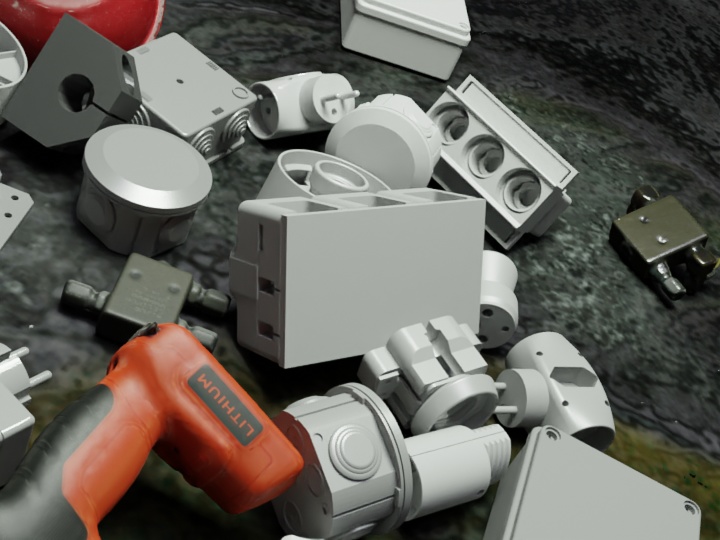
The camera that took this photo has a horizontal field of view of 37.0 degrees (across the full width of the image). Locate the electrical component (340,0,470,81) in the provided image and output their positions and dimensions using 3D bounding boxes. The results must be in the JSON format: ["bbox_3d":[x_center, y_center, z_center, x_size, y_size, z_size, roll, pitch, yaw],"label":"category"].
[{"bbox_3d":[0.040,-0.239,0.999,0.109,0.056,0.108,15,39,-15],"label":"electrical component"}]

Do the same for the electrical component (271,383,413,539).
[{"bbox_3d":[-0.013,0.102,0.557,0.051,0.080,0.080,-12,52,-33],"label":"electrical component"}]

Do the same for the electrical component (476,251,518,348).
[{"bbox_3d":[0.086,0.020,0.737,0.045,0.045,0.055,20,39,-9],"label":"electrical component"}]

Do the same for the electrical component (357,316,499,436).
[{"bbox_3d":[0.046,0.069,0.647,0.078,0.058,0.057,-14,52,-29],"label":"electrical component"}]

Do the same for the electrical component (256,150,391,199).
[{"bbox_3d":[-0.024,-0.038,0.744,0.099,0.064,0.099,20,25,-10],"label":"electrical component"}]

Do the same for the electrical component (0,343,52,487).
[{"bbox_3d":[-0.188,0.060,0.528,0.083,0.047,0.076,41,40,18],"label":"electrical component"}]

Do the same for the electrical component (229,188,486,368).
[{"bbox_3d":[0.000,0.000,0.666,0.150,0.089,0.062,-7,15,-36],"label":"electrical component"}]

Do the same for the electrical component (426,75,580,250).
[{"bbox_3d":[0.106,-0.083,0.846,0.121,0.078,0.063,47,13,24],"label":"electrical component"}]

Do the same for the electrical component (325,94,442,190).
[{"bbox_3d":[0.019,-0.087,0.794,0.080,0.080,0.051,30,33,4],"label":"electrical component"}]

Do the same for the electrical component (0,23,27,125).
[{"bbox_3d":[-0.267,-0.136,0.693,0.099,0.064,0.099,16,39,-14],"label":"electrical component"}]

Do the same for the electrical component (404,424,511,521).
[{"bbox_3d":[0.053,0.112,0.613,0.081,0.043,0.043,-8,49,-36],"label":"electrical component"}]

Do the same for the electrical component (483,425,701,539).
[{"bbox_3d":[0.126,0.157,0.593,0.109,0.056,0.108,28,38,1],"label":"electrical component"}]

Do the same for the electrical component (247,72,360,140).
[{"bbox_3d":[-0.034,-0.127,0.815,0.077,0.079,0.044,-16,99,-41],"label":"electrical component"}]

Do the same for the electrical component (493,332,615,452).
[{"bbox_3d":[0.112,0.081,0.683,0.079,0.043,0.077,4,44,-27],"label":"electrical component"}]

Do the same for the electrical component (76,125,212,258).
[{"bbox_3d":[-0.138,-0.051,0.682,0.080,0.051,0.080,16,39,-14],"label":"electrical component"}]

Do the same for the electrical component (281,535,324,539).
[{"bbox_3d":[-0.031,0.161,0.508,0.043,0.043,0.062,23,39,-5],"label":"electrical component"}]

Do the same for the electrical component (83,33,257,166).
[{"bbox_3d":[-0.134,-0.116,0.762,0.100,0.048,0.100,39,42,10],"label":"electrical component"}]
